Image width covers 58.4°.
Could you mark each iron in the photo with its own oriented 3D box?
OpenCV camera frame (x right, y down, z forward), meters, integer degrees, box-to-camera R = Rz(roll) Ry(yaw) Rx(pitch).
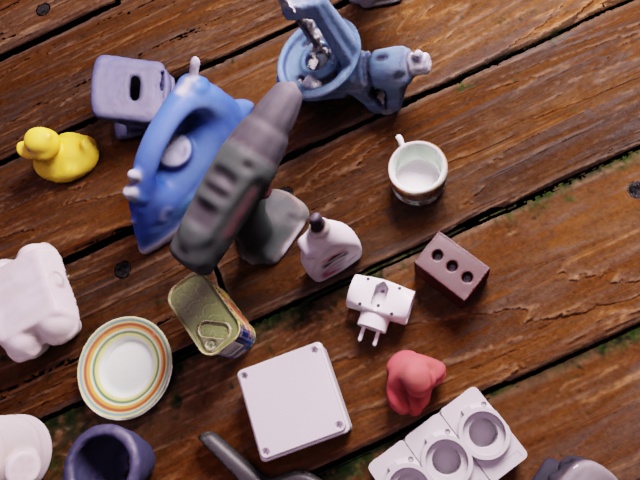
[{"bbox_3d":[-0.197,-0.111,0.761,0.118,0.141,0.258,24,78,16],"label":"iron"}]

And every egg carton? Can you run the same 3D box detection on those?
[{"bbox_3d":[-0.385,0.081,0.770,0.107,0.069,0.150,-29,71,0],"label":"egg carton"}]

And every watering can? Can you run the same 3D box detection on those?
[{"bbox_3d":[-0.401,0.249,0.655,0.173,0.194,0.101,-19,71,3],"label":"watering can"}]

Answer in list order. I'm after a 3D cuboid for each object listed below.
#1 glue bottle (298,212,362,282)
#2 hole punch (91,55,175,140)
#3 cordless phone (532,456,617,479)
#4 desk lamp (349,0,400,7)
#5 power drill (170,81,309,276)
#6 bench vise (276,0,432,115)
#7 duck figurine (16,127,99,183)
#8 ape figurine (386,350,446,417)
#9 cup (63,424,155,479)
[{"bbox_3d":[0.006,0.002,0.676,0.078,0.173,0.037,-35,70,-2],"label":"glue bottle"},{"bbox_3d":[-0.268,-0.212,0.831,0.101,0.091,0.108,-6,72,7],"label":"hole punch"},{"bbox_3d":[0.244,0.283,0.543,0.094,0.185,0.148,30,80,17],"label":"cordless phone"},{"bbox_3d":[0.069,-0.414,0.773,0.118,0.214,0.203,-6,72,8],"label":"desk lamp"},{"bbox_3d":[-0.078,-0.052,0.688,0.075,0.209,0.230,31,80,17],"label":"power drill"},{"bbox_3d":[0.030,-0.251,0.726,0.207,0.220,0.121,-12,71,6],"label":"bench vise"},{"bbox_3d":[-0.382,-0.132,0.827,0.104,0.086,0.077,-10,72,6],"label":"duck figurine"},{"bbox_3d":[0.108,0.160,0.654,0.078,0.092,0.076,-23,71,2],"label":"ape figurine"},{"bbox_3d":[-0.246,0.273,0.675,0.118,0.095,0.091,-36,71,-3],"label":"cup"}]
